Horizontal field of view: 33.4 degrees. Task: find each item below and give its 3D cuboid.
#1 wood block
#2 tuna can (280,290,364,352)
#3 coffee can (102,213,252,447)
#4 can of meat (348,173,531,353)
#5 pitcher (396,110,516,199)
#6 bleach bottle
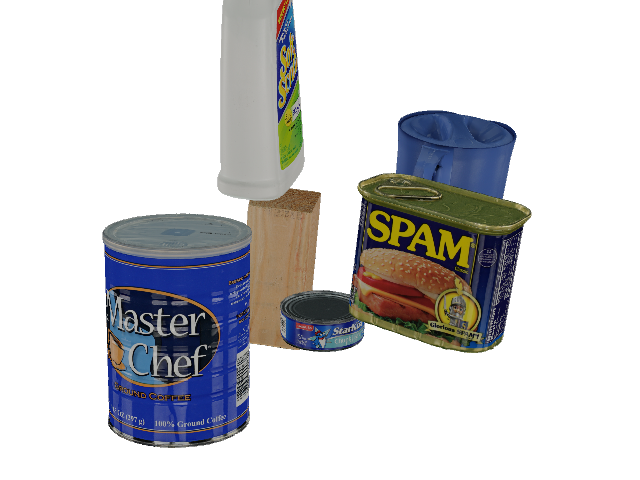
[{"bbox_3d":[-0.057,0.037,1.496,0.090,0.206,0.090,8,22,5],"label":"wood block"},{"bbox_3d":[0.002,0.080,1.070,0.086,0.034,0.086,1,18,0],"label":"tuna can"},{"bbox_3d":[-0.100,0.060,0.752,0.103,0.140,0.103,1,14,0],"label":"coffee can"},{"bbox_3d":[0.068,0.013,0.647,0.102,0.084,0.057,17,23,28],"label":"can of meat"},{"bbox_3d":[0.140,-0.019,1.238,0.149,0.243,0.145,-5,26,-20],"label":"pitcher"},{"bbox_3d":[-0.056,-0.169,0.947,0.068,0.251,0.102,8,30,16],"label":"bleach bottle"}]
